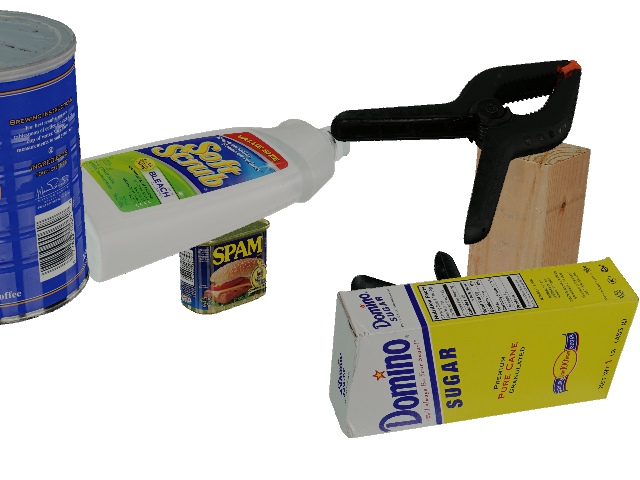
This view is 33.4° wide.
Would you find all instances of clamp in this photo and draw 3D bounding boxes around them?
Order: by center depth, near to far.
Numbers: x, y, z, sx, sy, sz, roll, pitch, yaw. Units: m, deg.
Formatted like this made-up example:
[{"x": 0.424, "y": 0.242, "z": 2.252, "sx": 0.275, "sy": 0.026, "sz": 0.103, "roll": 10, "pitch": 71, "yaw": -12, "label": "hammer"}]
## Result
[{"x": 0.136, "y": -0.083, "z": 0.842, "sx": 0.209, "sy": 0.036, "sz": 0.165, "roll": -25, "pitch": 52, "yaw": -21, "label": "clamp"}, {"x": 0.125, "y": 0.061, "z": 0.983, "sx": 0.120, "sy": 0.039, "sz": 0.172, "roll": -28, "pitch": 46, "yaw": -37, "label": "clamp"}]

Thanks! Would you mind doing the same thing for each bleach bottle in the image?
[{"x": -0.089, "y": -0.051, "z": 0.867, "sx": 0.250, "sy": 0.068, "sz": 0.103, "roll": -22, "pitch": 53, "yaw": -29, "label": "bleach bottle"}]

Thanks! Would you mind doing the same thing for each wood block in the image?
[{"x": 0.221, "y": 0.000, "z": 1.151, "sx": 0.090, "sy": 0.206, "sz": 0.090, "roll": 19, "pitch": 26, "yaw": 38, "label": "wood block"}]

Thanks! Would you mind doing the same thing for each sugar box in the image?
[{"x": 0.096, "y": 0.066, "z": 0.650, "sx": 0.176, "sy": 0.093, "sz": 0.048, "roll": -9, "pitch": 41, "yaw": -13, "label": "sugar box"}]

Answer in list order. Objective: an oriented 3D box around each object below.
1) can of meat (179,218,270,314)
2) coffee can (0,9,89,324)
[{"x": -0.104, "y": 0.025, "z": 1.144, "sx": 0.101, "sy": 0.084, "sz": 0.058, "roll": -17, "pitch": 26, "yaw": -42, "label": "can of meat"}, {"x": -0.178, "y": -0.041, "z": 0.569, "sx": 0.103, "sy": 0.140, "sz": 0.103, "roll": 2, "pitch": 28, "yaw": -1, "label": "coffee can"}]
